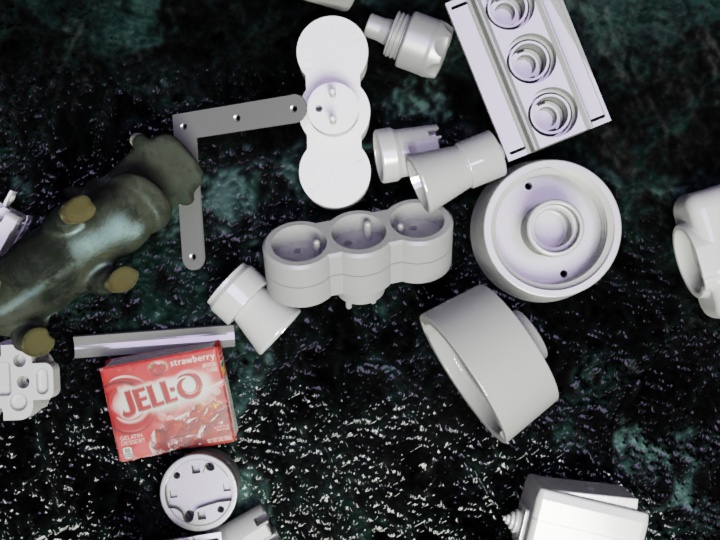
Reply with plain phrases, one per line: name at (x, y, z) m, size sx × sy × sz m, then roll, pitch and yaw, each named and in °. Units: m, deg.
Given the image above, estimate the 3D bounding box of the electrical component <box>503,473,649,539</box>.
electrical component at (0.153, 0.182, 0.781) m, size 0.096 × 0.062 × 0.061 m, roll 13°, pitch 90°, yaw 0°

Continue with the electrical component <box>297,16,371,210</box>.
electrical component at (-0.019, -0.114, 0.775) m, size 0.052 × 0.074 × 0.138 m, roll -1°, pitch 90°, yaw 0°

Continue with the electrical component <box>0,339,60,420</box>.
electrical component at (-0.255, 0.079, 0.784) m, size 0.078 × 0.057 × 0.058 m, roll -2°, pitch 90°, yaw 0°

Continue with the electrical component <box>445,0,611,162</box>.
electrical component at (0.120, -0.148, 0.781) m, size 0.079 × 0.063 × 0.121 m, roll -22°, pitch 90°, yaw 0°

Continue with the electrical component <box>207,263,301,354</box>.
electrical component at (-0.078, 0.028, 0.790) m, size 0.055 × 0.045 × 0.045 m, roll 42°, pitch 90°, yaw 0°

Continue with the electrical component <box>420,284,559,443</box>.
electrical component at (0.097, 0.061, 0.762) m, size 0.060 × 0.108 × 0.108 m, roll -33°, pitch 90°, yaw -6°

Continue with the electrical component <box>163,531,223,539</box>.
electrical component at (-0.128, 0.248, 0.738) m, size 0.079 × 0.063 × 0.121 m, roll -9°, pitch 80°, yaw -1°

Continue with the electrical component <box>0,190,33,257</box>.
electrical component at (-0.281, -0.033, 0.791) m, size 0.064 × 0.042 × 0.081 m, roll 29°, pitch 91°, yaw -2°

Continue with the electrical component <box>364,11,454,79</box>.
electrical component at (0.034, -0.170, 0.791) m, size 0.062 × 0.043 × 0.043 m, roll 21°, pitch 90°, yaw 1°

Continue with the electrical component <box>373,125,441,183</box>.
electrical component at (0.036, -0.087, 0.793) m, size 0.046 × 0.040 × 0.040 m, roll -10°, pitch 90°, yaw -6°

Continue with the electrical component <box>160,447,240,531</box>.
electrical component at (-0.115, 0.158, 0.788) m, size 0.055 × 0.047 × 0.055 m, roll 0°, pitch 90°, yaw 0°

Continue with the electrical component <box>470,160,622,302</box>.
electrical component at (0.137, -0.029, 0.782) m, size 0.108 × 0.060 × 0.108 m, roll 0°, pitch 90°, yaw 0°

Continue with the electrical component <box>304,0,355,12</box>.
electrical component at (-0.031, -0.230, 0.785) m, size 0.096 × 0.061 × 0.061 m, roll 15°, pitch 90°, yaw -8°

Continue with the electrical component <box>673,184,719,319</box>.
electrical component at (0.268, -0.014, 0.785) m, size 0.059 × 0.054 × 0.095 m, roll -16°, pitch 90°, yaw 0°

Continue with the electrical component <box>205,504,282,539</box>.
electrical component at (-0.085, 0.199, 0.793) m, size 0.046 × 0.040 × 0.040 m, roll -30°, pitch 90°, yaw -6°

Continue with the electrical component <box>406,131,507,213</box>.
electrical component at (0.070, -0.072, 0.762) m, size 0.065 × 0.044 × 0.044 m, roll -22°, pitch 90°, yaw -5°

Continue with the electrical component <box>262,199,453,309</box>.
electrical component at (0.000, 0.000, 0.784) m, size 0.138 × 0.052 × 0.073 m, roll -11°, pitch 133°, yaw -10°
